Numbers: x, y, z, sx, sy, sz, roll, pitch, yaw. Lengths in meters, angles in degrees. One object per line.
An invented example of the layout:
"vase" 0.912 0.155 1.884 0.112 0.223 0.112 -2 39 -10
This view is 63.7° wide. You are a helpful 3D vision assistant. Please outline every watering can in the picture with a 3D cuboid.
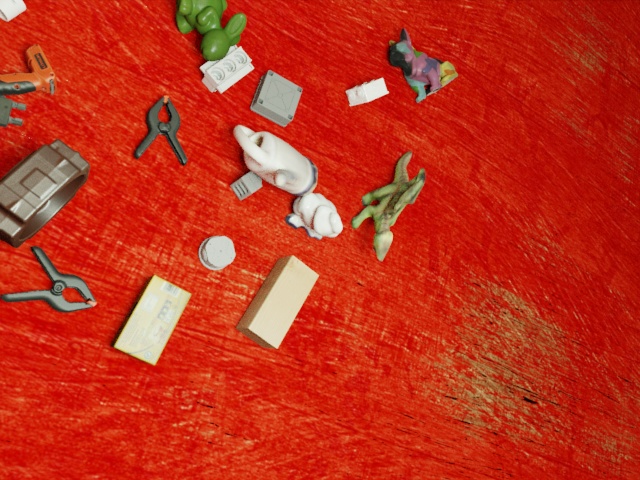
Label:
"watering can" -0.095 -0.172 1.228 0.222 0.354 0.103 29 105 -39

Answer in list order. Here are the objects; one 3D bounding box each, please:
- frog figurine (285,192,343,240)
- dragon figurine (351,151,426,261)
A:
"frog figurine" 0.004 -0.066 1.317 0.136 0.158 0.125 48 61 -14
"dragon figurine" 0.220 -0.123 1.408 0.121 0.240 0.417 33 68 -15
